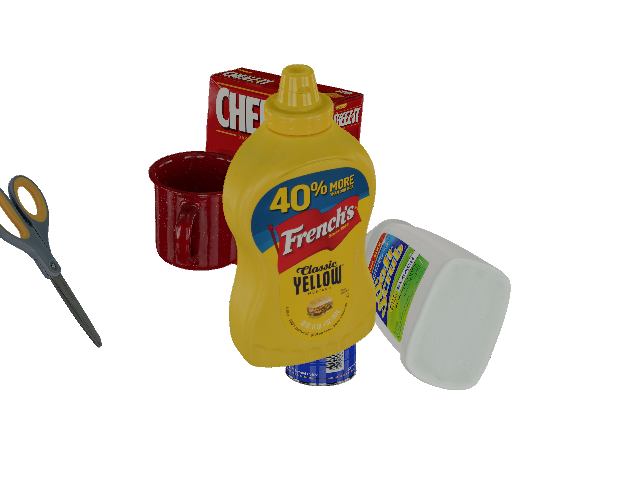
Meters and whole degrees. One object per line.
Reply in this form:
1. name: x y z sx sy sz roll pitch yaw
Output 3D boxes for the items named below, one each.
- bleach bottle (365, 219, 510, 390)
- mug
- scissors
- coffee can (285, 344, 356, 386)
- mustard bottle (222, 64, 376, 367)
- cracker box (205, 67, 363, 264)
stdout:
1. bleach bottle: 0.073 0.040 0.897 0.068 0.102 0.251 19 4 -16
2. mug: -0.109 -0.020 0.955 0.093 0.081 0.117 5 28 2
3. scissors: -0.279 0.012 1.112 0.016 0.201 0.096 -26 25 27
4. coffee can: 0.001 0.120 1.507 0.103 0.140 0.103 0 19 0
5. mustard bottle: -0.012 -0.016 0.660 0.096 0.192 0.058 -14 33 -20
6. cracker box: -0.047 -0.069 1.184 0.164 0.214 0.072 16 24 27
